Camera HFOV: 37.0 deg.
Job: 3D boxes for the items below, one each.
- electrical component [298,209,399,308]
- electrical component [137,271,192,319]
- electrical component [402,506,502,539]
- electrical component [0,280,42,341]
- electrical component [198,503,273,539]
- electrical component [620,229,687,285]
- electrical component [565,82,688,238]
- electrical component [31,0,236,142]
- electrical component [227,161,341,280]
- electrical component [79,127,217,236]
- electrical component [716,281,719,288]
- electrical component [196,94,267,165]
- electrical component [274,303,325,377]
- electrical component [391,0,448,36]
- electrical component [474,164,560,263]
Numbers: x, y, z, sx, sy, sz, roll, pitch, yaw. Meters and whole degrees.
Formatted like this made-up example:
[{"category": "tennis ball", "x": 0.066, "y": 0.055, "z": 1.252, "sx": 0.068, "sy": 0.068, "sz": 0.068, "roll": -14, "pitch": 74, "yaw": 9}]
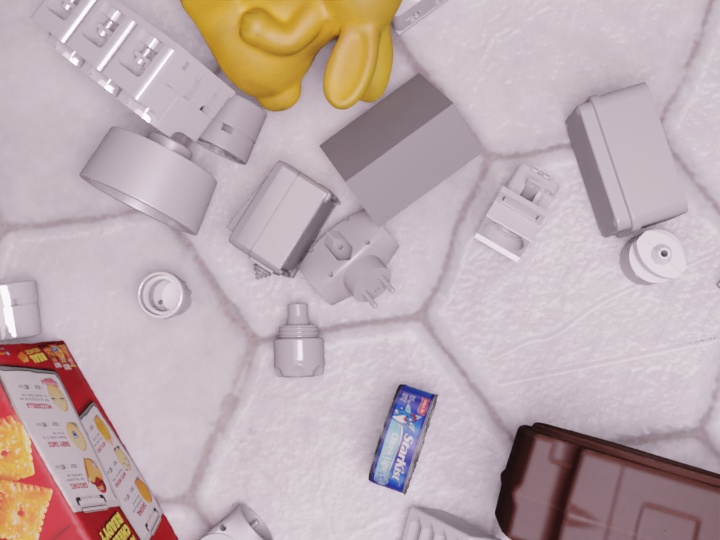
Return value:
[{"category": "electrical component", "x": 0.000, "y": 0.000, "z": 0.899, "sx": 0.077, "sy": 0.043, "sz": 0.079, "roll": -41, "pitch": 54, "yaw": 2}, {"category": "electrical component", "x": -0.165, "y": 0.022, "z": 0.919, "sx": 0.040, "sy": 0.046, "sz": 0.040, "roll": 0, "pitch": 87, "yaw": 5}, {"category": "electrical component", "x": 0.088, "y": 0.231, "z": 0.879, "sx": 0.076, "sy": 0.083, "sz": 0.047, "roll": 16, "pitch": 88, "yaw": -33}, {"category": "electrical component", "x": -0.304, "y": 0.037, "z": 0.926, "sx": 0.055, "sy": 0.055, "sz": 0.047, "roll": -9, "pitch": 90, "yaw": 4}, {"category": "electrical component", "x": -0.104, "y": 0.251, "z": 0.903, "sx": 0.077, "sy": 0.044, "sz": 0.079, "roll": -41, "pitch": 85, "yaw": 2}, {"category": "electrical component", "x": 0.238, "y": -0.011, "z": 0.870, "sx": 0.043, "sy": 0.081, "sz": 0.043, "roll": 0, "pitch": 87, "yaw": 5}, {"category": "electrical component", "x": 0.215, "y": -0.087, "z": 0.878, "sx": 0.057, "sy": 0.078, "sz": 0.113, "roll": -17, "pitch": 86, "yaw": 1}, {"category": "electrical component", "x": -0.190, "y": -0.174, "z": 0.885, "sx": 0.150, "sy": 0.089, "sz": 0.061, "roll": 38, "pitch": 92, "yaw": 29}, {"category": "electrical component", "x": -0.069, "y": -0.038, "z": 0.906, "sx": 0.061, "sy": 0.062, "sz": 0.096, "roll": 32, "pitch": 90, "yaw": 8}, {"category": "electrical component", "x": -0.171, "y": -0.080, "z": 0.897, "sx": 0.108, "sy": 0.108, "sz": 0.060, "roll": 26, "pitch": 83, "yaw": 6}, {"category": "electrical component", "x": 0.349, "y": 0.016, "z": 0.875, "sx": 0.089, "sy": 0.050, "sz": 0.055, "roll": 36, "pitch": 91, "yaw": 6}, {"category": "electrical component", "x": -0.112, "y": -0.123, "z": 0.919, "sx": 0.055, "sy": 0.055, "sz": 0.047, "roll": 26, "pitch": 86, "yaw": 6}, {"category": "electrical component", "x": -0.052, "y": 0.060, "z": 0.910, "sx": 0.043, "sy": 0.043, "sz": 0.062, "roll": -2, "pitch": 85, "yaw": 5}, {"category": "electrical component", "x": 0.076, "y": -0.302, "z": 0.909, "sx": 0.186, "sy": 0.060, "sz": 0.105, "roll": -36, "pitch": 85, "yaw": 2}, {"category": "electrical component", "x": 0.131, "y": -0.049, "z": 0.888, "sx": 0.042, "sy": 0.081, "sz": 0.063, "roll": 32, "pitch": 67, "yaw": 5}]
